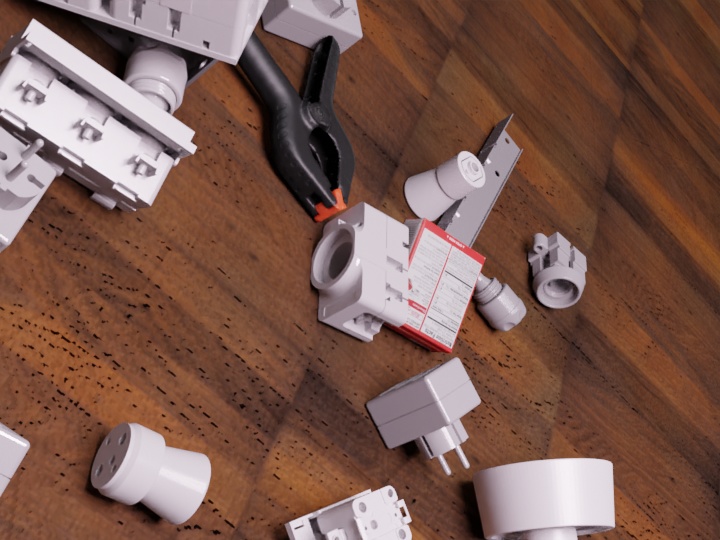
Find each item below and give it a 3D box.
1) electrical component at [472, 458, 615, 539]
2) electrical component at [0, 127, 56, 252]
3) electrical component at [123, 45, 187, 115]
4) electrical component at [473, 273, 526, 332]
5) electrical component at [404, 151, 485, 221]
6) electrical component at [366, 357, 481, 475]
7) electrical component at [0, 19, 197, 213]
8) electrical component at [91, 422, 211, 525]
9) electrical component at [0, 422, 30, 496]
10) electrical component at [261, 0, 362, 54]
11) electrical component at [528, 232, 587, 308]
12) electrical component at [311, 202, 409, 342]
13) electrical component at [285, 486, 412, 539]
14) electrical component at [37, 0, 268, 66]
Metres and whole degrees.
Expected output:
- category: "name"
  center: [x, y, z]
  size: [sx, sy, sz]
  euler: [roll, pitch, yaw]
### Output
- category: "electrical component"
  center: [0.143, 0.184, 0.824]
  size: [0.108, 0.108, 0.060]
  euler: [14, 64, -41]
- category: "electrical component"
  center: [-0.205, -0.050, 0.616]
  size: [0.047, 0.077, 0.065]
  euler: [41, 43, -22]
- category: "electrical component"
  center: [-0.145, -0.123, 0.750]
  size: [0.043, 0.043, 0.062]
  euler: [29, 50, -33]
- category: "electrical component"
  center: [0.116, 0.023, 0.946]
  size: [0.061, 0.035, 0.035]
  euler: [49, 41, -10]
- category: "electrical component"
  center: [0.076, -0.075, 0.939]
  size: [0.044, 0.065, 0.044]
  euler: [25, 51, -35]
- category: "electrical component"
  center: [0.056, 0.116, 0.801]
  size: [0.047, 0.066, 0.076]
  euler: [-24, 86, -51]
- category: "electrical component"
  center: [-0.176, -0.092, 0.681]
  size: [0.121, 0.079, 0.063]
  euler: [35, 68, -28]
- category: "electrical component"
  center: [-0.122, 0.118, 0.628]
  size: [0.055, 0.045, 0.045]
  euler: [32, 47, -29]
- category: "electrical component"
  center: [-0.211, 0.104, 0.533]
  size: [0.047, 0.066, 0.076]
  euler: [36, 74, -27]
- category: "electrical component"
  center: [-0.030, -0.228, 0.910]
  size: [0.083, 0.076, 0.047]
  euler: [12, 59, -42]
- category: "electrical component"
  center: [0.189, 0.003, 1.028]
  size: [0.066, 0.048, 0.055]
  euler: [38, 37, -25]
- category: "electrical component"
  center: [0.000, 0.000, 0.824]
  size: [0.056, 0.050, 0.089]
  euler: [27, 50, -34]
- category: "electrical component"
  center: [-0.005, 0.171, 0.706]
  size: [0.081, 0.064, 0.042]
  euler: [-10, 76, -49]
- category: "electrical component"
  center: [-0.152, -0.220, 0.719]
  size: [0.186, 0.060, 0.105]
  euler: [18, 48, -1]
